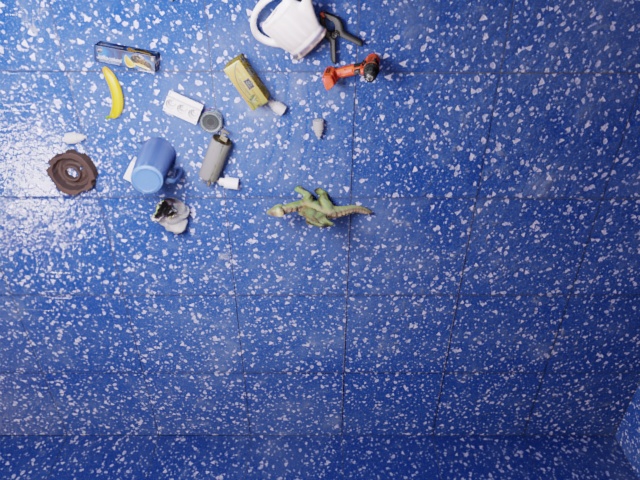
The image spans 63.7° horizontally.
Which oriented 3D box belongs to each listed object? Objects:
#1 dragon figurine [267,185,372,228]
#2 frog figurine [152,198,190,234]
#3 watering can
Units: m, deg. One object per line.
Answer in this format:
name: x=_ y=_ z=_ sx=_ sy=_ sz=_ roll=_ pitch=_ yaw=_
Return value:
dragon figurine: x=0.006 y=-0.098 z=1.947 sx=0.410 sy=0.248 sz=0.120 roll=7 pitch=118 yaw=-2
frog figurine: x=-0.576 y=-0.094 z=2.044 sx=0.137 sy=0.125 sz=0.157 roll=-28 pitch=155 yaw=8
watering can: x=-0.069 y=-0.695 z=1.602 sx=0.222 sy=0.106 sz=0.344 roll=35 pitch=143 yaw=-29
